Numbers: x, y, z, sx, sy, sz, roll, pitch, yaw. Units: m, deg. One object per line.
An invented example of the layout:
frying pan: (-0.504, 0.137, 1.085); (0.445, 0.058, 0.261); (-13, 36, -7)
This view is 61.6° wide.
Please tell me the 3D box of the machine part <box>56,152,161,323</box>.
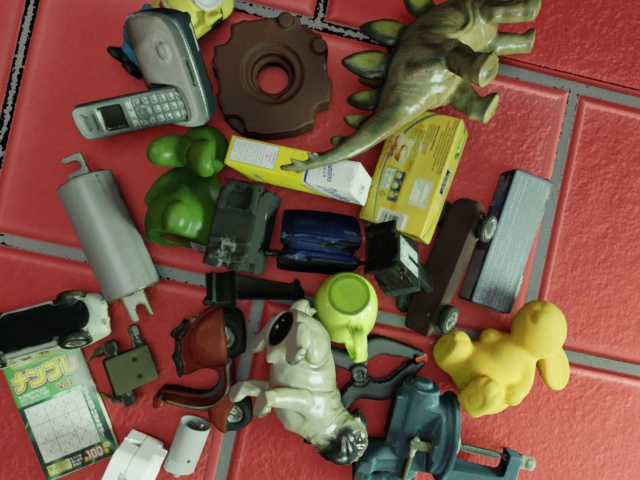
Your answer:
machine part: (-0.285, -0.005, 0.729); (0.079, 0.079, 0.243); (-23, 91, -4)

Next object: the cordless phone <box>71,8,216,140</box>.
cordless phone: (-0.235, -0.205, 0.678); (0.184, 0.089, 0.146); (-14, 127, -1)

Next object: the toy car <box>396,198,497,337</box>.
toy car: (0.179, 0.038, 0.759); (0.089, 0.053, 0.202); (21, 90, 38)

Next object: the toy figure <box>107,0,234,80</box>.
toy figure: (-0.201, -0.296, 0.735); (0.180, 0.089, 0.082); (-40, 108, 6)

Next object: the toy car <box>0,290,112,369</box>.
toy car: (-0.387, 0.123, 0.730); (0.202, 0.056, 0.073); (-15, 72, -3)

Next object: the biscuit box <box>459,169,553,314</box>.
biscuit box: (0.268, 0.001, 0.776); (0.063, 0.059, 0.202); (20, 89, -4)

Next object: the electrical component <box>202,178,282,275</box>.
electrical component: (-0.097, -0.014, 0.712); (0.058, 0.134, 0.114); (14, 89, 10)

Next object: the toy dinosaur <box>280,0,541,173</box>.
toy dinosaur: (0.140, -0.224, 0.699); (0.199, 0.104, 0.471); (24, 58, 29)

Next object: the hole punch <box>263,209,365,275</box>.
hole punch: (-0.002, -0.002, 0.734); (0.142, 0.116, 0.092); (9, 82, -5)

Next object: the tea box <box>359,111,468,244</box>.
tea box: (0.130, -0.090, 0.747); (0.098, 0.068, 0.169); (21, 88, 22)

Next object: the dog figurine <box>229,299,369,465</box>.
dog figurine: (0.003, 0.191, 0.715); (0.190, 0.121, 0.172); (34, 83, -27)

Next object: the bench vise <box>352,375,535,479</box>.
bench vise: (0.171, 0.305, 0.743); (0.241, 0.129, 0.223); (12, 92, 0)

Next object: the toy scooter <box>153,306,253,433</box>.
toy scooter: (-0.166, 0.178, 0.741); (0.135, 0.075, 0.183); (-4, 95, -3)

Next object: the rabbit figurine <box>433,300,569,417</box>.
rabbit figurine: (0.271, 0.158, 0.730); (0.162, 0.122, 0.173); (24, 114, -28)

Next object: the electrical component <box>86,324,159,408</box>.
electrical component: (-0.274, 0.179, 0.749); (0.078, 0.045, 0.102); (-27, 95, -32)

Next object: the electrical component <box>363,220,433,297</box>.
electrical component: (0.104, 0.033, 0.705); (0.048, 0.119, 0.075); (-14, 57, 29)

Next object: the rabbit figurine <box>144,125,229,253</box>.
rabbit figurine: (-0.176, -0.082, 0.714); (0.121, 0.159, 0.170); (10, 74, 6)

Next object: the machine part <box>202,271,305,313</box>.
machine part: (-0.090, 0.070, 0.743); (0.139, 0.084, 0.039); (6, 114, -12)

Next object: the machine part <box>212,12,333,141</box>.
machine part: (-0.066, -0.226, 0.755); (0.179, 0.056, 0.179); (0, 91, -3)
